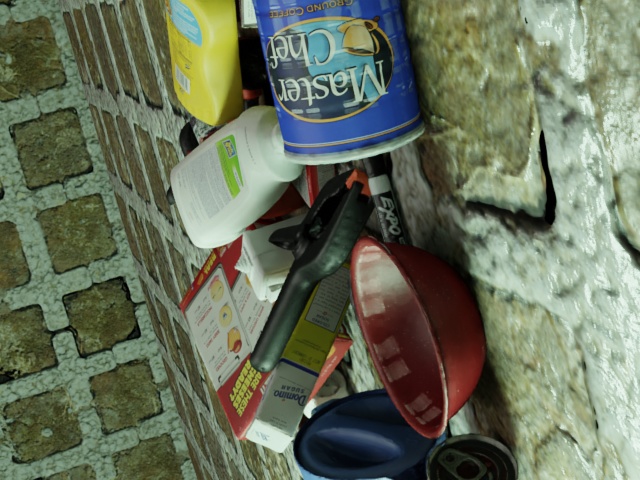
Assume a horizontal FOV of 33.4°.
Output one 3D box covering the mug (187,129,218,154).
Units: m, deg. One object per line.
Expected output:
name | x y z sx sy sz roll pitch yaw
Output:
mug | -0.104 -0.080 1.240 0.093 0.081 0.117 -126 23 -49

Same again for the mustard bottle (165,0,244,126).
mustard bottle | -0.110 -0.205 0.985 0.096 0.058 0.192 53 156 37

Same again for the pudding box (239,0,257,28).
pudding box | -0.053 -0.251 0.906 0.090 0.039 0.113 -96 3 -49

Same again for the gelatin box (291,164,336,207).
gelatin box | -0.013 -0.081 1.025 0.089 0.030 0.073 -124 21 -44

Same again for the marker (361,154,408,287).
marker | 0.056 -0.021 0.871 0.020 0.020 0.121 -176 69 -74

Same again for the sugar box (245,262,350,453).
sugar box | -0.017 0.109 1.020 0.048 0.176 0.093 26 158 0

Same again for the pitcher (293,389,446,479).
pitcher | 0.063 0.262 0.967 0.149 0.145 0.243 -60 -40 -59

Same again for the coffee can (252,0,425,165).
coffee can | 0.011 -0.135 0.742 0.103 0.102 0.140 -145 41 -66

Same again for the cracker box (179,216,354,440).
cracker box | -0.066 0.092 1.201 0.164 0.071 0.214 -56 44 27

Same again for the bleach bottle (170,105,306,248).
bleach bottle | -0.071 -0.063 1.030 0.251 0.068 0.102 -22 89 63

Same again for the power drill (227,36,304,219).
power drill | -0.066 -0.121 1.120 0.185 0.057 0.187 -147 43 -63

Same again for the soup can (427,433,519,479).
soup can | 0.117 0.208 0.822 0.068 0.068 0.102 -125 22 -47

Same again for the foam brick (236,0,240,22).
foam brick | -0.104 -0.263 1.096 0.078 0.053 0.051 103 146 -64

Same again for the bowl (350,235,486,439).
bowl | 0.080 0.066 0.812 0.162 0.055 0.162 162 90 -75

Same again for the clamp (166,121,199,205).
clamp | -0.135 -0.090 1.349 0.120 0.039 0.171 36 -136 -37

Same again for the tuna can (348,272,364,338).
tuna can | 0.057 0.060 0.929 0.086 0.033 0.086 162 90 -75

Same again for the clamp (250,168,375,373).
clamp | -0.006 0.001 0.960 0.210 0.036 0.164 -55 23 38
